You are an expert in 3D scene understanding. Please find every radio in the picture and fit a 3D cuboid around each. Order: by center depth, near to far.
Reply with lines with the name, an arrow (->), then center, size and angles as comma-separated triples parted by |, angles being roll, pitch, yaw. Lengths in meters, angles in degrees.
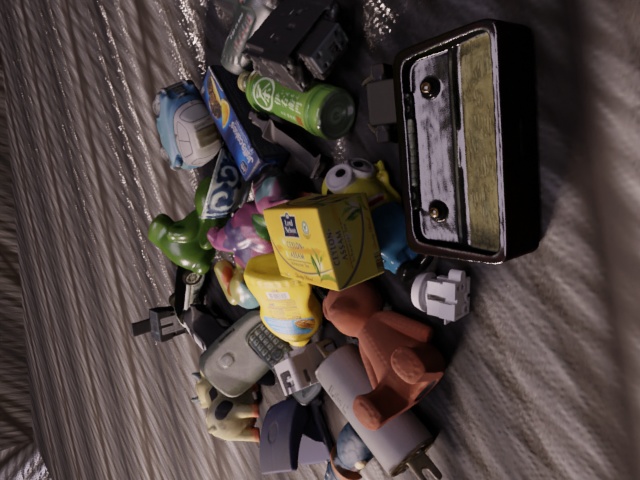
radio -> 0.150, -0.096, 0.560 | 0.131, 0.073, 0.229 | 4, 101, 50

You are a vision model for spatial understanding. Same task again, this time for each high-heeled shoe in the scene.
high-heeled shoe -> -0.177, 0.208, 1.039 | 0.249, 0.086, 0.145 | 42, 159, 18

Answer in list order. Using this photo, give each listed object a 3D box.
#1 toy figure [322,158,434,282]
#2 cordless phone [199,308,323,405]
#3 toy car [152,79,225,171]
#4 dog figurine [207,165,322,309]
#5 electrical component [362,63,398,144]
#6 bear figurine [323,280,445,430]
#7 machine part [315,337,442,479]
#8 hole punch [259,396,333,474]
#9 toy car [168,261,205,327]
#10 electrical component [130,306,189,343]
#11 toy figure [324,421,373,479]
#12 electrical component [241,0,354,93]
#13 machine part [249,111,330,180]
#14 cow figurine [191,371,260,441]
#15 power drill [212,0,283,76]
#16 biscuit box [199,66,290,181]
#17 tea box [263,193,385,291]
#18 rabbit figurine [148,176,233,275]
toy figure -> 0.066, -0.024, 0.675 | 0.180, 0.082, 0.089 | 54, 139, 23
cordless phone -> -0.094, 0.219, 0.885 | 0.184, 0.146, 0.088 | 44, 170, 24
toy car -> -0.220, -0.191, 0.940 | 0.103, 0.109, 0.161 | 30, 139, 35
dog figurine -> -0.074, -0.004, 0.827 | 0.219, 0.108, 0.191 | -27, 76, 47
electrical component -> 0.086, -0.168, 0.647 | 0.078, 0.045, 0.102 | -10, 94, 22
bear figurine -> 0.062, 0.117, 0.679 | 0.196, 0.132, 0.120 | 48, 115, 25
machine part -> 0.071, 0.225, 0.727 | 0.243, 0.079, 0.079 | 48, 131, 31
hole punch -> -0.050, 0.324, 0.890 | 0.142, 0.092, 0.116 | -38, 66, 51
toy car -> -0.276, 0.098, 1.121 | 0.074, 0.056, 0.201 | 46, 136, 37
electrical component -> -0.354, 0.185, 1.192 | 0.048, 0.119, 0.074 | 5, 100, 50
toy figure -> 0.045, 0.321, 0.796 | 0.058, 0.064, 0.154 | 21, 127, 4
electrical component -> -0.025, -0.259, 0.703 | 0.134, 0.058, 0.115 | 32, 85, 42
machine part -> -0.042, -0.140, 0.788 | 0.139, 0.084, 0.039 | 42, 96, 25
cow figurine -> -0.176, 0.297, 0.995 | 0.195, 0.127, 0.085 | -127, 39, -72
power drill -> -0.114, -0.386, 0.813 | 0.207, 0.086, 0.232 | 51, 136, 19
biscuit box -> -0.126, -0.191, 0.876 | 0.059, 0.063, 0.203 | -50, 61, 44
tea box -> -0.001, -0.002, 0.654 | 0.170, 0.068, 0.098 | 3, 111, 65
rabbit figurine -> -0.219, -0.032, 0.986 | 0.159, 0.121, 0.170 | 48, 117, 35
